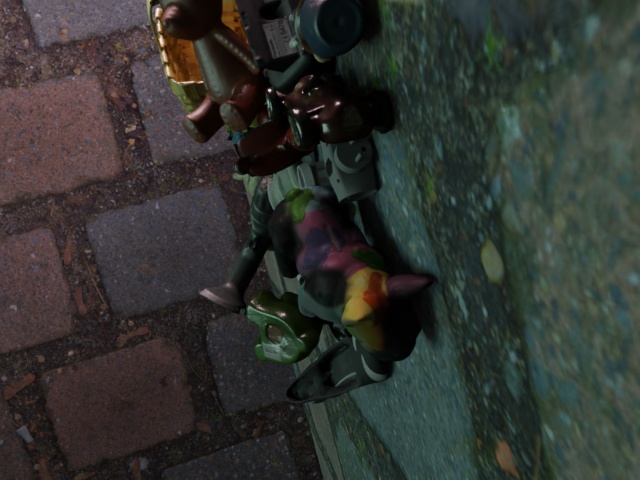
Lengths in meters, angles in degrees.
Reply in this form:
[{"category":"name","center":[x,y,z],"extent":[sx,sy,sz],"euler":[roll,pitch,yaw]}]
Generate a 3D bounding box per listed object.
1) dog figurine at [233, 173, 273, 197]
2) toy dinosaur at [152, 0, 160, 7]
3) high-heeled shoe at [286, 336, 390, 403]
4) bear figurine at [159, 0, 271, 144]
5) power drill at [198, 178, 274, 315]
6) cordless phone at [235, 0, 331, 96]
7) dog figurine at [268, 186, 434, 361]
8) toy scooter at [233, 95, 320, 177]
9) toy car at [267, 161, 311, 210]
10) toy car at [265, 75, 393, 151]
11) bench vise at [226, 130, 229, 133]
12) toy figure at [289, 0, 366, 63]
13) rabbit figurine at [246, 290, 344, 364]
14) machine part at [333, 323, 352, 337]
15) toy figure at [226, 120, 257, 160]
[{"category":"dog figurine","center":[-0.072,-0.063,1.028],"extent":[0.172,0.121,0.190],"euler":[-72,-37,-74]},{"category":"toy dinosaur","center":[-0.231,-0.489,0.953],"extent":[0.471,0.199,0.105],"euler":[121,136,-74]},{"category":"high-heeled shoe","center":[0.016,0.191,0.787],"extent":[0.248,0.145,0.086],"euler":[92,158,-66]},{"category":"bear figurine","center":[-0.146,-0.240,0.673],"extent":[0.120,0.132,0.195],"euler":[-3,134,39]},{"category":"power drill","center":[-0.117,0.015,0.881],"extent":[0.232,0.086,0.207],"euler":[86,-154,-79]},{"category":"cordless phone","center":[-0.038,-0.239,0.671],"extent":[0.184,0.089,0.146],"euler":[61,-169,-82]},{"category":"dog figurine","center":[0.029,0.028,0.566],"extent":[0.191,0.108,0.219],"euler":[67,167,-8]},{"category":"toy scooter","center":[-0.058,-0.134,0.703],"extent":[0.075,0.135,0.184],"euler":[60,177,-26]},{"category":"toy car","center":[-0.013,-0.024,0.735],"extent":[0.073,0.056,0.202],"euler":[-42,69,39]},{"category":"toy car","center":[0.000,-0.135,0.533],"extent":[0.202,0.089,0.053],"euler":[-122,18,-62]},{"category":"bench vise","center":[-0.166,-0.353,1.040],"extent":[0.240,0.129,0.223],"euler":[108,141,-79]},{"category":"toy figure","center":[0.002,-0.201,0.503],"extent":[0.057,0.064,0.155],"euler":[37,-169,-22]},{"category":"rabbit figurine","center":[-0.016,0.121,0.904],"extent":[0.159,0.170,0.121],"euler":[-5,107,38]},{"category":"machine part","center":[0.038,0.092,0.771],"extent":[0.139,0.039,0.084],"euler":[173,105,-84]},{"category":"toy figure","center":[-0.132,-0.234,1.022],"extent":[0.089,0.082,0.180],"euler":[54,150,23]}]
